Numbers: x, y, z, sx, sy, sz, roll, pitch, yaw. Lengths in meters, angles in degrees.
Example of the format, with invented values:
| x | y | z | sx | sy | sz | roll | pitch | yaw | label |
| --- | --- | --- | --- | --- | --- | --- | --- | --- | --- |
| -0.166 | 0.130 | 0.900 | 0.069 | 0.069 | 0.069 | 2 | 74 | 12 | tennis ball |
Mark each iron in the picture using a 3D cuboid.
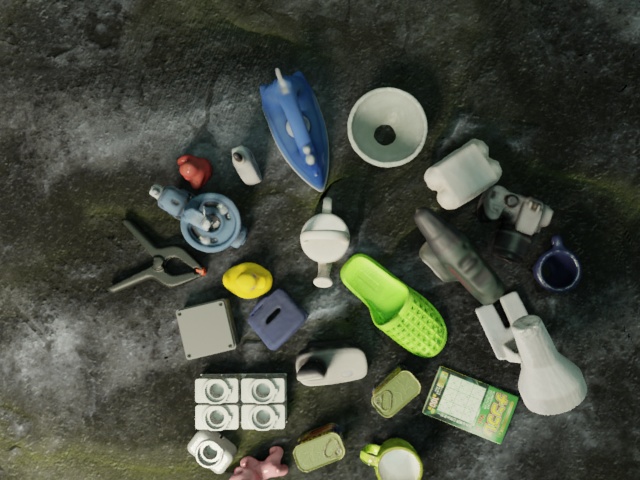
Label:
| x | y | z | sx | sy | sz | roll | pitch | yaw | label |
| --- | --- | --- | --- | --- | --- | --- | --- | --- | --- |
| -0.042 | -0.228 | 1.183 | 0.118 | 0.141 | 0.258 | -22 | 88 | 1 | iron |

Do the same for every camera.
| x | y | z | sx | sy | sz | roll | pitch | yaw | label |
| --- | --- | --- | --- | --- | --- | --- | --- | --- | --- |
| 0.395 | -0.028 | 1.184 | 0.143 | 0.101 | 0.137 | 21 | 89 | 2 | camera |

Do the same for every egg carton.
| x | y | z | sx | sy | sz | roll | pitch | yaw | label |
| --- | --- | --- | --- | --- | --- | --- | --- | --- | --- |
| 0.301 | -0.137 | 1.206 | 0.150 | 0.069 | 0.107 | -35 | 87 | 0 | egg carton |

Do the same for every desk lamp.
| x | y | z | sx | sy | sz | roll | pitch | yaw | label |
| --- | --- | --- | --- | --- | --- | --- | --- | --- | --- |
| 0.407 | 0.216 | 1.119 | 0.118 | 0.213 | 0.203 | -26 | 87 | 1 | desk lamp |

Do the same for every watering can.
| x | y | z | sx | sy | sz | roll | pitch | yaw | label |
| --- | --- | --- | --- | --- | --- | --- | --- | --- | --- |
| 0.013 | 0.004 | 1.148 | 0.101 | 0.194 | 0.173 | -19 | 87 | 1 | watering can |

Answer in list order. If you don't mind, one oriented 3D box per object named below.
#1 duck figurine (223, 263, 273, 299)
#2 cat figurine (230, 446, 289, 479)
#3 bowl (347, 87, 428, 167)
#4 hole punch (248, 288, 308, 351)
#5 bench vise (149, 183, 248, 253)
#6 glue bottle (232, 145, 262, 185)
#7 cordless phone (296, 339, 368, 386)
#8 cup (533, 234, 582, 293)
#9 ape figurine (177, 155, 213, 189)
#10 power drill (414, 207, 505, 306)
| x | y | z | sx | sy | sz | roll | pitch | yaw | label |
| --- | --- | --- | --- | --- | --- | --- | --- | --- | --- |
| -0.156 | 0.086 | 1.204 | 0.104 | 0.086 | 0.077 | 4 | 88 | 2 | duck figurine |
| -0.133 | 0.488 | 1.174 | 0.128 | 0.118 | 0.067 | -22 | 87 | 1 | cat figurine |
| 0.140 | -0.232 | 1.211 | 0.167 | 0.075 | 0.167 | 0 | 88 | 2 | bowl |
| -0.092 | 0.164 | 1.197 | 0.101 | 0.091 | 0.109 | 44 | 90 | 3 | hole punch |
| -0.257 | -0.043 | 1.145 | 0.207 | 0.220 | 0.121 | 12 | 88 | 2 | bench vise |
| -0.156 | -0.159 | 1.169 | 0.037 | 0.173 | 0.078 | -20 | 87 | 1 | glue bottle |
| 0.022 | 0.257 | 1.144 | 0.147 | 0.185 | 0.094 | -11 | 88 | 2 | cordless phone |
| 0.477 | 0.049 | 1.181 | 0.091 | 0.095 | 0.118 | -1 | 88 | 2 | cup |
| -0.270 | -0.148 | 1.212 | 0.076 | 0.092 | 0.078 | -11 | 88 | 2 | ape figurine |
| 0.259 | 0.031 | 1.132 | 0.075 | 0.208 | 0.229 | -45 | 87 | 0 | power drill |
